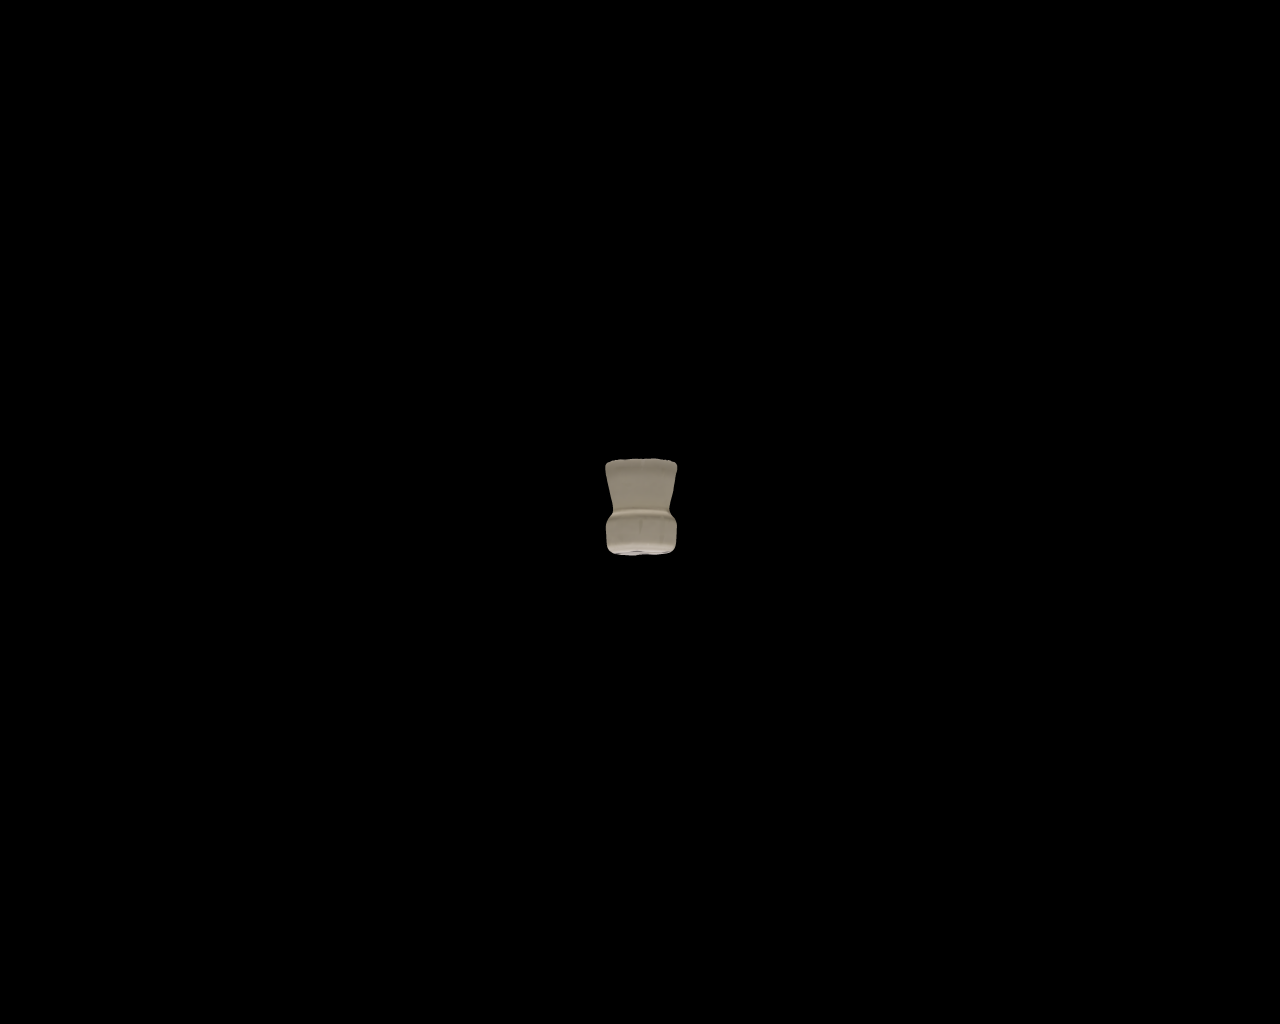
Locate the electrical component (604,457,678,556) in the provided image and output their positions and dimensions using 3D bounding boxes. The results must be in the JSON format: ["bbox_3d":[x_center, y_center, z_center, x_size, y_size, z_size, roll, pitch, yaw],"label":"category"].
[{"bbox_3d":[0.001,-0.003,0.650,0.045,0.055,0.045,0,-7,0],"label":"electrical component"}]
